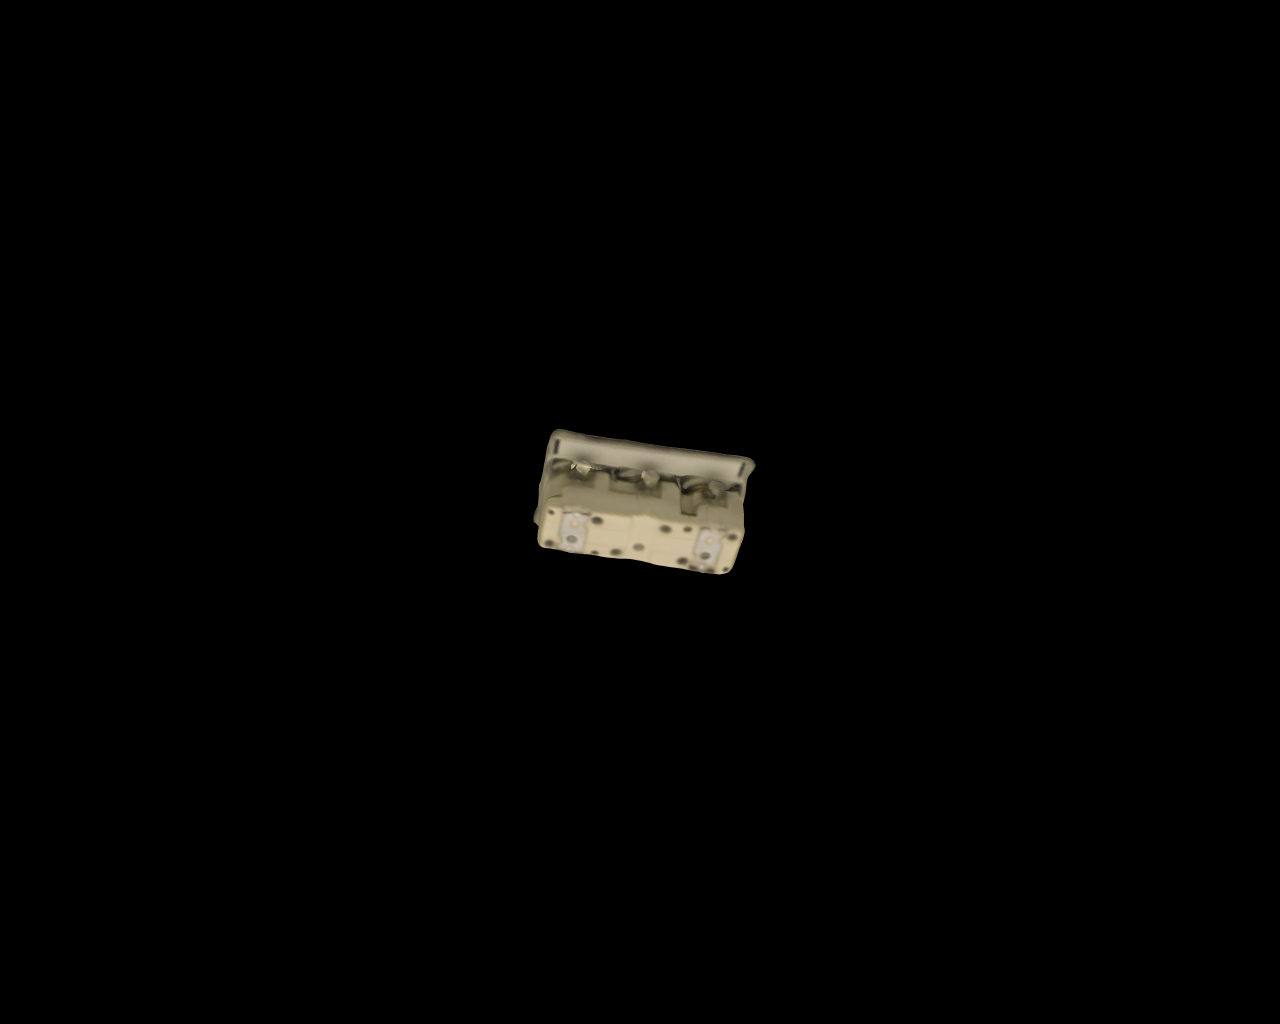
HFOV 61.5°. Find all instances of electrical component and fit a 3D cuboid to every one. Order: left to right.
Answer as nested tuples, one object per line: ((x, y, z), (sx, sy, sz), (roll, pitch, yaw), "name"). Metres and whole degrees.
((0.001, -0.003, 0.650), (0.121, 0.063, 0.078), (9, -46, -8), "electrical component")
